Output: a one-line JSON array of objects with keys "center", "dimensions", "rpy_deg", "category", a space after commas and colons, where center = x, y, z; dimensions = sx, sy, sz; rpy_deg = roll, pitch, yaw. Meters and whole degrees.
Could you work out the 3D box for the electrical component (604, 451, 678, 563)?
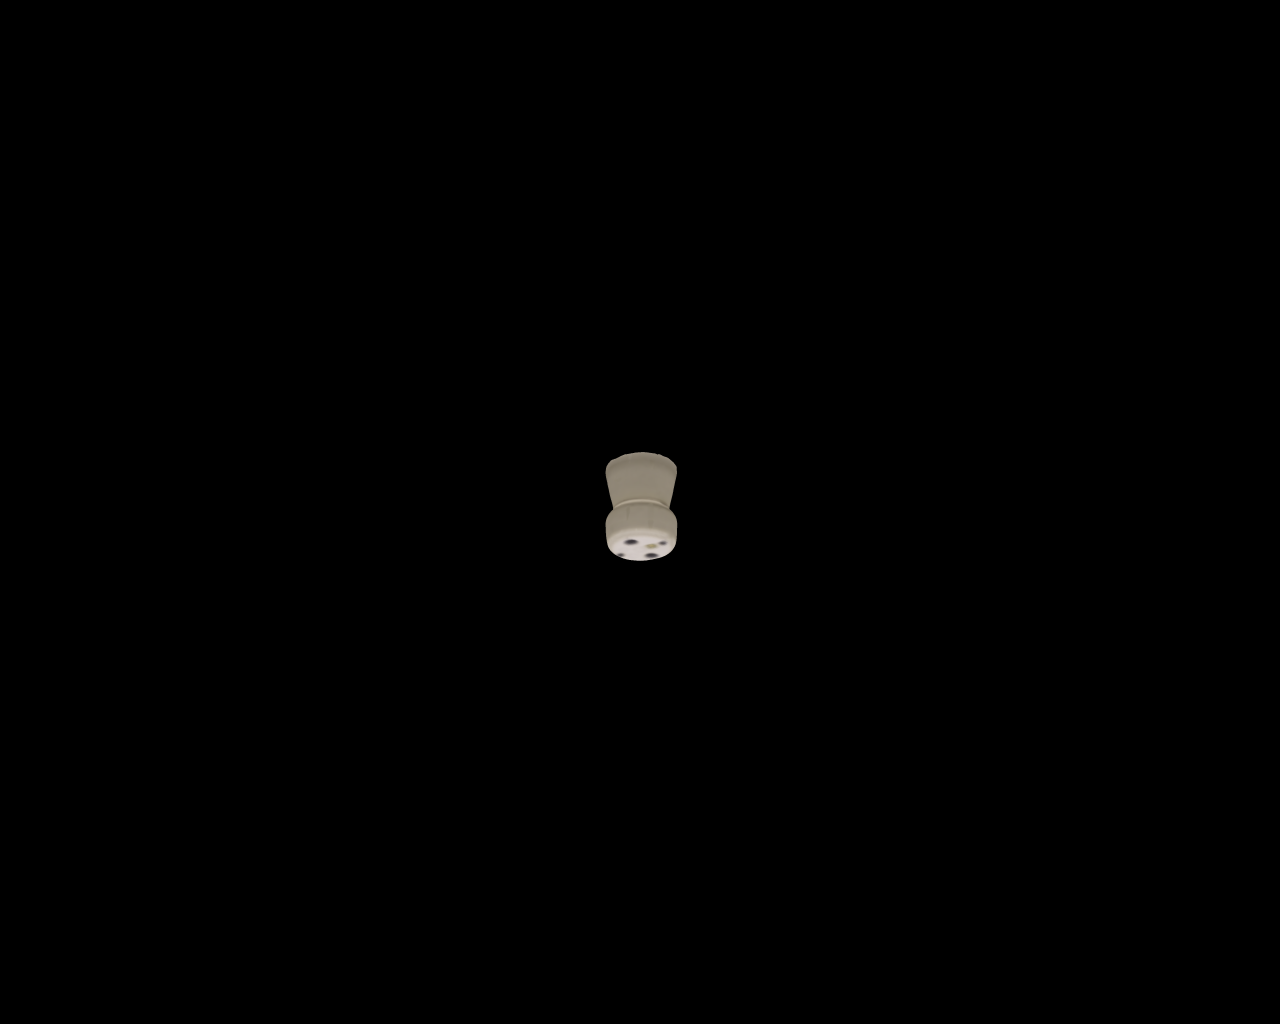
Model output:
[{"center": [0.001, -0.003, 0.650], "dimensions": [0.045, 0.055, 0.044], "rpy_deg": [0, -27, 0], "category": "electrical component"}]
